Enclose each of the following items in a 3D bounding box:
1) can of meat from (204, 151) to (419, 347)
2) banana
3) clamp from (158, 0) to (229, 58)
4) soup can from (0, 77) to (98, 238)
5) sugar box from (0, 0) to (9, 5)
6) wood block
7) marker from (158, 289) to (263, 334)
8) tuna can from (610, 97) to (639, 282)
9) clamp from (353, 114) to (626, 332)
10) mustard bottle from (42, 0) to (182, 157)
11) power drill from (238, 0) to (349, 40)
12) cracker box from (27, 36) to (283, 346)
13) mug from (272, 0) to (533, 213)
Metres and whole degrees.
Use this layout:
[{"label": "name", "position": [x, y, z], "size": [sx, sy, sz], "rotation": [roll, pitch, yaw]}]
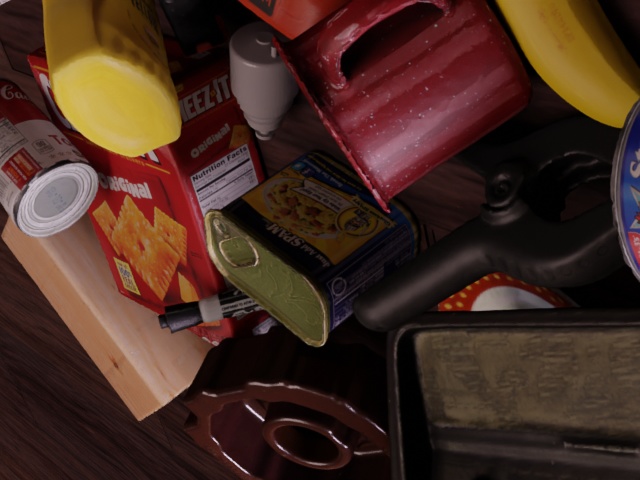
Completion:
[{"label": "can of meat", "position": [-0.004, 0.001, 0.633], "size": [0.102, 0.083, 0.057], "rotation": [36, 147, 30]}, {"label": "banana", "position": [0.090, -0.122, 0.415], "size": [0.070, 0.037, 0.198], "rotation": [-11, 114, 40]}, {"label": "clamp", "position": [-0.097, -0.195, 0.576], "size": [0.210, 0.036, 0.164], "rotation": [69, -178, -49]}, {"label": "soup can", "position": [-0.211, -0.058, 0.750], "size": [0.102, 0.068, 0.068], "rotation": [44, 150, 25]}, {"label": "sugar box", "position": [-0.206, -0.244, 0.657], "size": [0.048, 0.093, 0.176], "rotation": [9, 130, 52]}, {"label": "wood block", "position": [-0.175, 0.044, 0.929], "size": [0.206, 0.090, 0.091], "rotation": [53, 151, 1]}, {"label": "marker", "position": [-0.048, 0.040, 0.712], "size": [0.020, 0.121, 0.020], "rotation": [166, 90, -86]}, {"label": "tuna can", "position": [0.146, -0.019, 0.388], "size": [0.034, 0.086, 0.086], "rotation": [6, 126, 52]}, {"label": "clamp", "position": [0.084, -0.007, 0.480], "size": [0.039, 0.120, 0.172], "rotation": [23, 170, -37]}, {"label": "mustard bottle", "position": [-0.129, -0.149, 0.623], "size": [0.096, 0.058, 0.191], "rotation": [48, -157, -58]}, {"label": "power drill", "position": [-0.023, -0.194, 0.476], "size": [0.185, 0.057, 0.188], "rotation": [42, 150, 26]}, {"label": "cracker box", "position": [-0.111, -0.037, 0.763], "size": [0.164, 0.072, 0.213], "rotation": [21, 137, 44]}, {"label": "mug", "position": [0.035, -0.075, 0.456], "size": [0.093, 0.081, 0.117], "rotation": [59, -174, 24]}]
